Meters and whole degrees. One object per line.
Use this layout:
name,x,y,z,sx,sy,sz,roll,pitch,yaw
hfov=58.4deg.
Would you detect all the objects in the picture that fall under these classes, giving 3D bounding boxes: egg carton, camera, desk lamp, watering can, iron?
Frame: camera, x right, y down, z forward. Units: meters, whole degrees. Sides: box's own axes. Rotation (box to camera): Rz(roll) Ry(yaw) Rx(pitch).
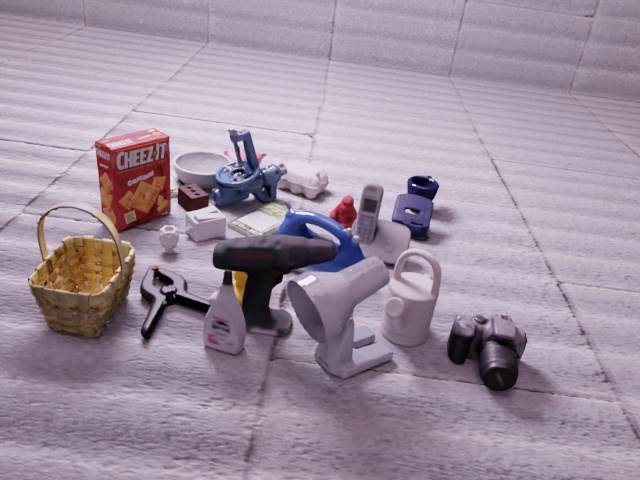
egg carton,-0.053,-0.179,1.673,0.150,0.069,0.107,20,32,19
camera,0.321,0.207,1.082,0.143,0.101,0.137,12,31,6
desk lamp,0.041,0.135,1.024,0.204,0.213,0.117,-14,37,-32
watering can,0.181,0.109,1.121,0.101,0.194,0.173,12,31,6
iron,0.012,0.005,1.308,0.257,0.141,0.119,19,32,18

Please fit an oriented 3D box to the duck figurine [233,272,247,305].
duck figurine,-0.161,0.087,1.180,0.077,0.086,0.105,18,32,16

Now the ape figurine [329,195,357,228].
ape figurine,0.066,-0.075,1.504,0.077,0.092,0.076,14,31,10

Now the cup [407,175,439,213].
cup,0.293,-0.132,1.654,0.091,0.095,0.118,19,32,17

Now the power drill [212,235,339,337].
power drill,-0.090,0.079,1.091,0.229,0.208,0.075,8,30,0

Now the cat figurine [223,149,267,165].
cat figurine,-0.224,-0.231,1.671,0.127,0.118,0.067,11,31,5

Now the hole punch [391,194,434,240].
hole punch,0.247,-0.063,1.530,0.108,0.091,0.101,12,31,7

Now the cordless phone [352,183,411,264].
cordless phone,0.150,-0.040,1.374,0.147,0.185,0.094,12,31,6

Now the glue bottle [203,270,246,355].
glue bottle,-0.169,0.125,1.028,0.078,0.173,0.037,12,31,7

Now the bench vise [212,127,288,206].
bench vise,-0.191,-0.205,1.535,0.121,0.220,0.208,30,37,32

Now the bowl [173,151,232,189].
bowl,-0.330,-0.189,1.616,0.167,0.075,0.167,6,30,-3
